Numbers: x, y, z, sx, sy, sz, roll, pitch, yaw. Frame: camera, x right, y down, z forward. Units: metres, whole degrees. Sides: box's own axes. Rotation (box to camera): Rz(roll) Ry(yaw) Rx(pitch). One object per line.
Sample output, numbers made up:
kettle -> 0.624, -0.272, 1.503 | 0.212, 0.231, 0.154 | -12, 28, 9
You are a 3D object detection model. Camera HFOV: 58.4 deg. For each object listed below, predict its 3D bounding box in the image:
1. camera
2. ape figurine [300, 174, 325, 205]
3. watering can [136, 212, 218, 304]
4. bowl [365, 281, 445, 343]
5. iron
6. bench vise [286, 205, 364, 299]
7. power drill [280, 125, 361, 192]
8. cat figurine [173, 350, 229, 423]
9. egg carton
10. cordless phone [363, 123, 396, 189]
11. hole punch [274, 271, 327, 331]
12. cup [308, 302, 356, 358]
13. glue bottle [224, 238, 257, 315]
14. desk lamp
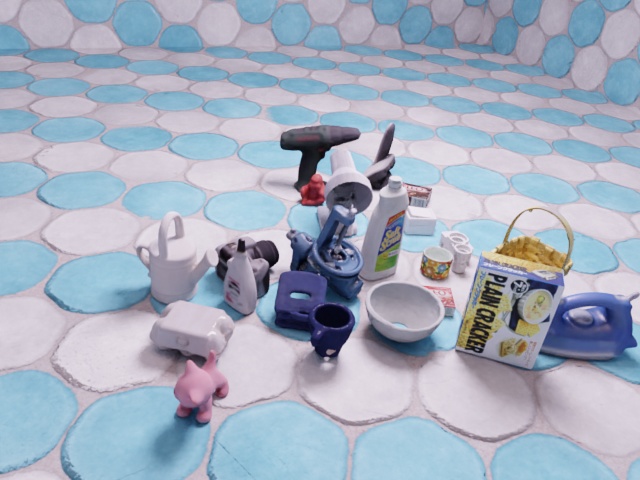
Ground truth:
camera -> -0.151, 0.046, 1.296 | 0.137, 0.101, 0.142 | -21, 42, -37
ape figurine -> -0.014, -0.146, 1.633 | 0.077, 0.092, 0.076 | 26, 37, 28
watering can -> -0.301, 0.031, 1.204 | 0.173, 0.194, 0.100 | 1, 33, -9
bowl -> 0.172, 0.161, 1.199 | 0.167, 0.075, 0.167 | 5, 32, -3
iron -> 0.539, 0.164, 1.202 | 0.258, 0.141, 0.118 | 1, 33, -8
bench vise -> 0.008, 0.010, 1.270 | 0.207, 0.220, 0.122 | 15, 33, 13
power drill -> -0.005, -0.241, 1.675 | 0.229, 0.208, 0.075 | 6, 32, -1
cat figurine -> -0.202, 0.241, 0.962 | 0.067, 0.118, 0.128 | 13, 33, 10
egg carton -> -0.245, 0.176, 1.103 | 0.150, 0.069, 0.107 | 11, 32, 7
cordless phone -> 0.186, -0.261, 1.765 | 0.094, 0.185, 0.148 | 14, 33, 11
hole punch -> -0.039, 0.127, 1.198 | 0.108, 0.091, 0.101 | 7, 32, 0
cup -> 0.013, 0.189, 1.106 | 0.091, 0.095, 0.118 | 20, 35, 21
glue bottle -> -0.165, 0.070, 1.187 | 0.078, 0.173, 0.037 | 26, 37, 28
desk lamp -> 0.055, -0.113, 1.480 | 0.118, 0.214, 0.203 | 0, 33, -11
